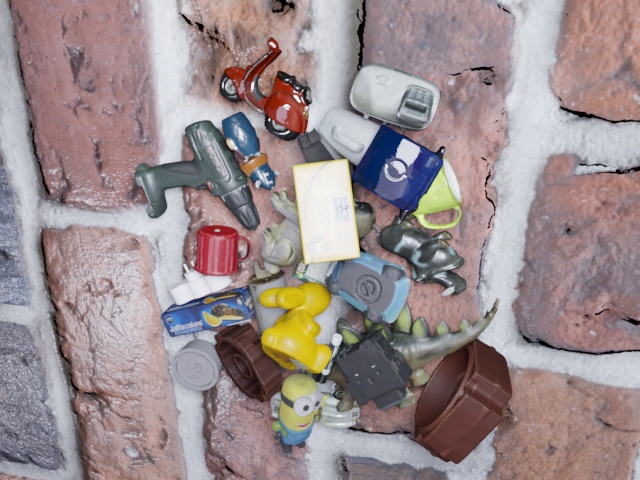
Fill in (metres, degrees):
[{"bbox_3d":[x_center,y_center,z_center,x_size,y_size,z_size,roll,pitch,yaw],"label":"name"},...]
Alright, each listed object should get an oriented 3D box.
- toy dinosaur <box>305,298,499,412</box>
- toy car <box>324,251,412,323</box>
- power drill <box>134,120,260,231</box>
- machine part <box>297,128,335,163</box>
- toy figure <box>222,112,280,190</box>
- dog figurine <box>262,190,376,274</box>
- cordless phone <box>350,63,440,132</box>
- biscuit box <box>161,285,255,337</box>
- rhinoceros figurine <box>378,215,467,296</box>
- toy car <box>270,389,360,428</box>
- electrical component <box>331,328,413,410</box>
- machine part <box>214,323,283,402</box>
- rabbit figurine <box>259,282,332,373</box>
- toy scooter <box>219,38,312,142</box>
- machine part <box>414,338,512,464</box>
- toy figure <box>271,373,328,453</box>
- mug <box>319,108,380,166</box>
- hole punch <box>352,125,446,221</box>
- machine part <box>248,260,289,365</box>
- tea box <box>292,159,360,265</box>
[{"bbox_3d":[0.138,0.227,1.067,0.472,0.105,0.198,-18,106,21],"label":"toy dinosaur"},{"bbox_3d":[0.095,0.080,1.004,0.162,0.103,0.109,25,100,21],"label":"toy car"},{"bbox_3d":[-0.243,-0.102,1.046,0.207,0.086,0.231,-13,105,20],"label":"power drill"},{"bbox_3d":[0.003,-0.139,0.980,0.084,0.039,0.138,-9,137,20],"label":"machine part"},{"bbox_3d":[-0.130,-0.163,1.009,0.064,0.058,0.154,-27,101,-5],"label":"toy figure"},{"bbox_3d":[-0.002,-0.004,1.005,0.191,0.121,0.172,14,109,5],"label":"dog figurine"},{"bbox_3d":[0.115,-0.219,0.869,0.147,0.184,0.088,20,117,3],"label":"cordless phone"},{"bbox_3d":[-0.236,0.153,1.149,0.203,0.063,0.059,-15,105,16],"label":"biscuit box"},{"bbox_3d":[0.198,0.031,1.005,0.190,0.073,0.112,35,112,-2],"label":"rhinoceros figurine"},{"bbox_3d":[-0.012,0.367,1.185,0.202,0.056,0.073,4,111,11],"label":"toy car"},{"bbox_3d":[0.104,0.246,1.003,0.115,0.058,0.134,-37,88,31],"label":"electrical component"},{"bbox_3d":[-0.150,0.256,1.130,0.180,0.056,0.179,32,138,34],"label":"machine part"},{"bbox_3d":[-0.045,0.151,1.046,0.162,0.173,0.122,42,153,-23],"label":"rabbit figurine"},{"bbox_3d":[-0.082,-0.272,0.951,0.184,0.075,0.135,37,114,2],"label":"toy scooter"},{"bbox_3d":[0.265,0.299,1.022,0.087,0.201,0.201,35,114,0],"label":"machine part"},{"bbox_3d":[-0.051,0.358,1.113,0.089,0.082,0.180,29,125,22],"label":"toy figure"},{"bbox_3d":[0.049,-0.182,0.944,0.107,0.109,0.080,34,120,10],"label":"mug"},{"bbox_3d":[0.129,-0.119,0.898,0.116,0.092,0.142,37,103,29],"label":"hole punch"},{"bbox_3d":[-0.094,0.150,1.110,0.079,0.079,0.243,-7,109,14],"label":"machine part"},{"bbox_3d":[0.009,-0.047,0.923,0.098,0.068,0.169,-9,89,-1],"label":"tea box"}]
